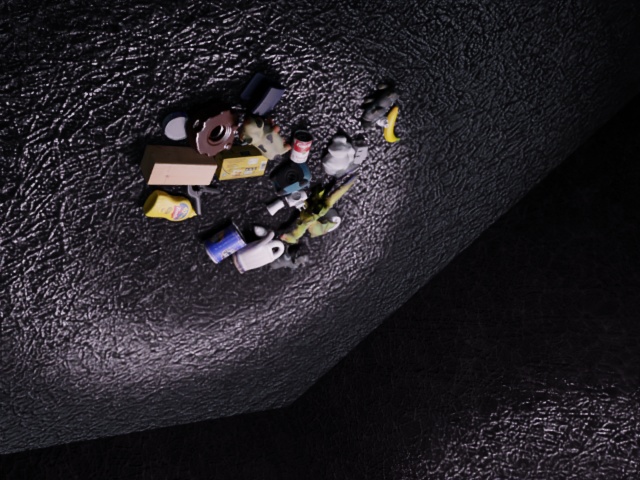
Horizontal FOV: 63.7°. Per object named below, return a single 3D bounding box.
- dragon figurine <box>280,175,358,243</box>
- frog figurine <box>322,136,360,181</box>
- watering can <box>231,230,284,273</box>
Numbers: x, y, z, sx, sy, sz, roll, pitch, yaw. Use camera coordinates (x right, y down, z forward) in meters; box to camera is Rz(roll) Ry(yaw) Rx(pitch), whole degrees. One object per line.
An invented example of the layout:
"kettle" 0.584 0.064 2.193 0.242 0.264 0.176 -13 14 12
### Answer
"dragon figurine" 0.007 -0.111 2.197 0.411 0.124 0.238 -29 150 -2
"frog figurine" 0.070 -0.327 1.996 0.137 0.124 0.157 -23 112 1
"watering can" -0.263 0.044 2.135 0.225 0.105 0.342 -20 163 -4
